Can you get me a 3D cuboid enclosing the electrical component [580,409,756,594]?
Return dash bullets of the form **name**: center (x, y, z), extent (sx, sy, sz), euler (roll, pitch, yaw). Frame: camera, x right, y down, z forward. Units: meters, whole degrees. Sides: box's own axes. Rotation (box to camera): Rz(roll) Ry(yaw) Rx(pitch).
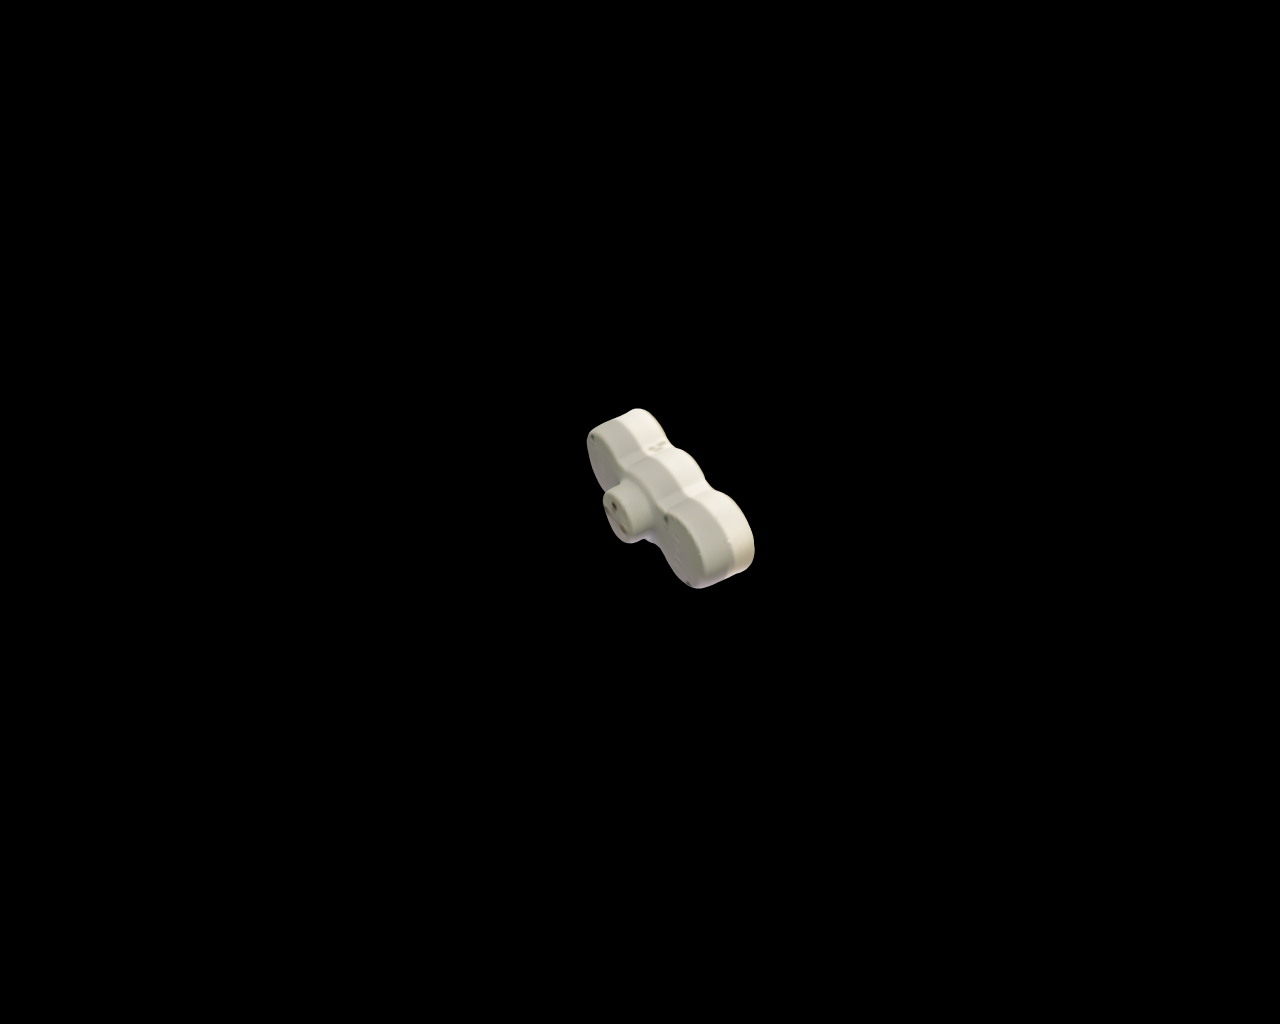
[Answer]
- **electrical component**: center (0.001, -0.003, 0.650), extent (0.074, 0.052, 0.138), euler (-24, 50, -22)
